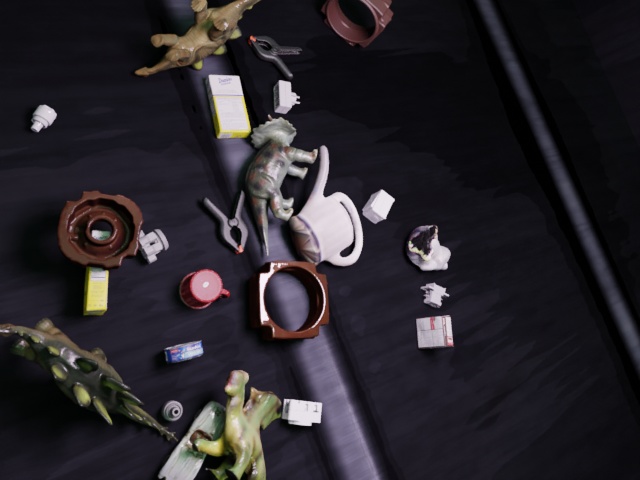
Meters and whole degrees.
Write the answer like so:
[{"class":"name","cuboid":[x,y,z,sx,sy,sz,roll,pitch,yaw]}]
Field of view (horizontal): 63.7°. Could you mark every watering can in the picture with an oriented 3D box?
[{"class":"watering can","cuboid":[0.004,-0.073,1.451,0.227,0.103,0.345,-30,103,-32]}]

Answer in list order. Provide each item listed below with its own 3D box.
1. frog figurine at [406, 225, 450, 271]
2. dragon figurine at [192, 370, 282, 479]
[{"class":"frog figurine","cuboid":[0.345,0.033,1.637,0.157,0.122,0.140,39,44,-55]},{"class":"dragon figurine","cuboid":[-0.149,0.470,1.200,0.248,0.122,0.403,-50,130,-44]}]
